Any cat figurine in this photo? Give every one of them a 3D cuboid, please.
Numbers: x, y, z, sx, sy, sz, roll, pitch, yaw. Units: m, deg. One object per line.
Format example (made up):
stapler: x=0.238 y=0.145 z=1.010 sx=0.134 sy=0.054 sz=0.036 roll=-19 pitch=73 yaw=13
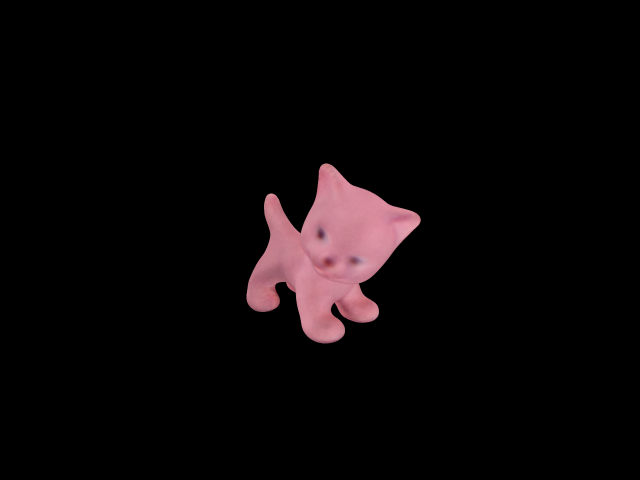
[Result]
cat figurine: x=0.004 y=0.001 z=0.400 sx=0.127 sy=0.118 sz=0.067 roll=18 pitch=26 yaw=41
